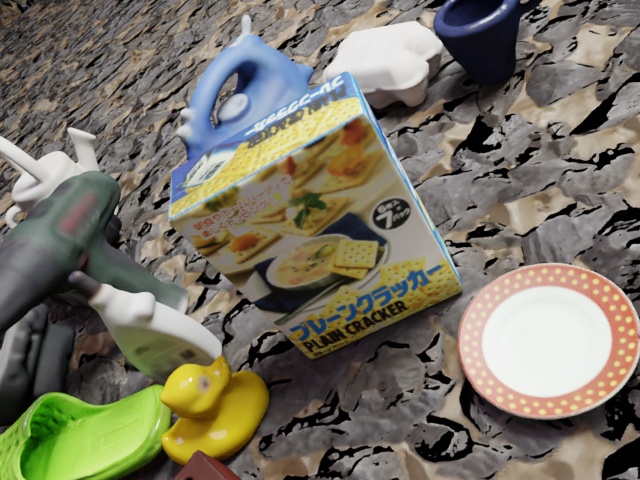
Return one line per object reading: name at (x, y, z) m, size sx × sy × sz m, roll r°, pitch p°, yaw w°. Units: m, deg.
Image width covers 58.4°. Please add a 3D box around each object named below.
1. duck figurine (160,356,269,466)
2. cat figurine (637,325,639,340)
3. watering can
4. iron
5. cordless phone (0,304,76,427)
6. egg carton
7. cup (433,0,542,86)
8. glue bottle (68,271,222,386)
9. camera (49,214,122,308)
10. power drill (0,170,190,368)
duck figurine at (-0.107, 0.147, 0.511) m, size 0.104 × 0.086 × 0.077 m, roll -42°, pitch 41°, yaw -5°
cat figurine at (0.253, 0.042, 0.330) m, size 0.127 × 0.118 × 0.067 m, roll -12°, pitch 47°, yaw 27°
watering can at (-0.401, -0.091, 0.852) m, size 0.100 × 0.195 × 0.173 m, roll -2°, pitch 52°, yaw 34°
iron at (-0.119, -0.169, 0.766) m, size 0.118 × 0.142 × 0.258 m, roll 8°, pitch 58°, yaw 39°
cordless phone at (-0.388, 0.115, 0.662) m, size 0.094 × 0.186 × 0.147 m, roll -30°, pitch 42°, yaw 8°
egg carton at (0.078, -0.218, 0.727) m, size 0.149 × 0.070 × 0.107 m, roll 4°, pitch 56°, yaw 37°
cup at (0.195, -0.227, 0.634) m, size 0.117 × 0.095 × 0.091 m, roll -21°, pitch 44°, yaw 18°
glue bottle at (-0.172, 0.081, 0.550) m, size 0.078 × 0.174 × 0.037 m, roll -25°, pitch 43°, yaw 14°
camera at (-0.329, 0.011, 0.780) m, size 0.142 × 0.101 × 0.137 m, roll 3°, pitch 55°, yaw 37°
power drill at (-0.235, 0.046, 0.600) m, size 0.075 × 0.209 × 0.229 m, roll -18°, pitch 45°, yaw 21°
